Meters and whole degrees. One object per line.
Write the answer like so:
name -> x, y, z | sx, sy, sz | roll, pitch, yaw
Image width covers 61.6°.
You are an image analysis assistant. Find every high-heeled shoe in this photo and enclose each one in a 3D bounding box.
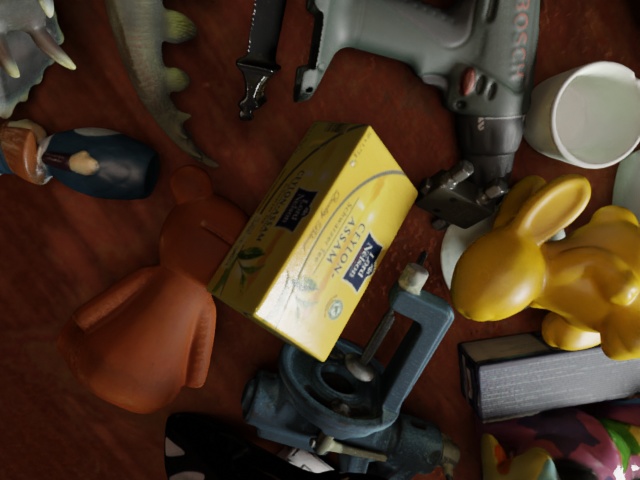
high-heeled shoe -> -0.049, 0.186, 0.460 | 0.249, 0.086, 0.145 | -38, 72, 35

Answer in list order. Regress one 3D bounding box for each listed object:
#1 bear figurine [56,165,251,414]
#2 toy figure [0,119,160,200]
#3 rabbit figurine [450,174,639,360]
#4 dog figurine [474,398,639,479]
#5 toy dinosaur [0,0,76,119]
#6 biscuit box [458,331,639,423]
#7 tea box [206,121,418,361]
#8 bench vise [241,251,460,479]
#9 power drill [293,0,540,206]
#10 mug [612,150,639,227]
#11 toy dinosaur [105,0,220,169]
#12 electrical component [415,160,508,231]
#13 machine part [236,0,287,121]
bear figurine -> -0.131, 0.042, 0.467 | 0.120, 0.132, 0.196 | 31, 78, -21
toy figure -> -0.216, -0.068, 0.449 | 0.154, 0.064, 0.058 | 10, 66, -4
rabbit figurine -> 0.197, 0.025, 0.458 | 0.173, 0.122, 0.162 | -1, 97, -7
dog figurine -> 0.262, 0.214, 0.506 | 0.219, 0.191, 0.108 | -11, 97, 12
toy dinosaur -> -0.366, -0.161, 0.391 | 0.405, 0.131, 0.192 | -13, 103, 4
biscuit box -> 0.245, 0.126, 0.538 | 0.203, 0.059, 0.062 | -8, 102, -3
tea box -> -0.001, -0.001, 0.437 | 0.098, 0.068, 0.169 | 41, 72, -43
bench vise -> 0.055, 0.132, 0.485 | 0.224, 0.129, 0.240 | 25, 112, 0
power drill -> 0.083, -0.141, 0.453 | 0.207, 0.086, 0.231 | 7, 110, -3
mug -> 0.329, -0.033, 0.501 | 0.110, 0.081, 0.107 | -6, 89, 3
toy dinosaur -> -0.140, -0.286, 0.389 | 0.199, 0.105, 0.470 | 0, 111, -10
electrical component -> 0.116, -0.036, 0.472 | 0.063, 0.094, 0.021 | 23, 63, -14
machine part -> -0.043, -0.168, 0.427 | 0.039, 0.084, 0.138 | 16, 113, 0
